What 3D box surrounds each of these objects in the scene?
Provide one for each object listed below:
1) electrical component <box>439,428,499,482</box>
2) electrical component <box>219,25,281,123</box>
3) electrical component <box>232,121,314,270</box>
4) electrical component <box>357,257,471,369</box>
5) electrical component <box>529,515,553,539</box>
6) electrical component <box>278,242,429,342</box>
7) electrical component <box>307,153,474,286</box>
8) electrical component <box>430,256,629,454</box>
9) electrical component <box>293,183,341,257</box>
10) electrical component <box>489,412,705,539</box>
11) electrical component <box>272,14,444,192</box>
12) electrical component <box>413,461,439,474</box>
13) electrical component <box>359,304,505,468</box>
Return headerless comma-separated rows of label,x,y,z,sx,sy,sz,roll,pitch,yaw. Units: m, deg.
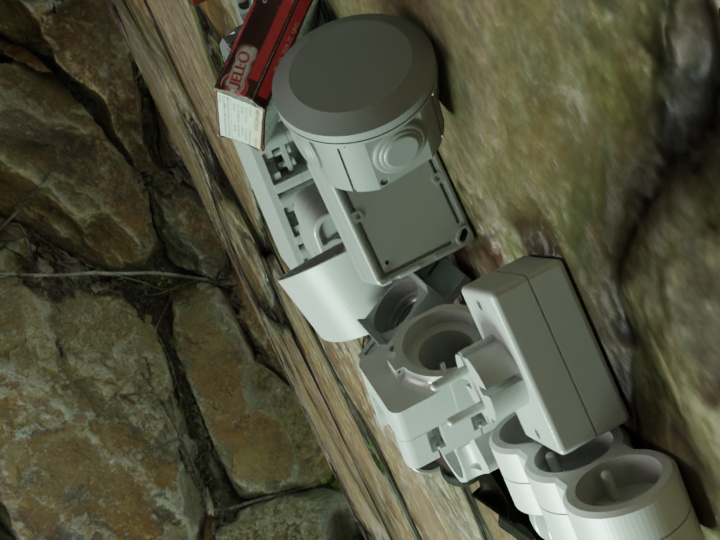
electrical component,0.076,0.095,0.661,0.050,0.056,0.089,62,170,8
electrical component,-0.067,-0.149,0.801,0.080,0.051,0.080,61,170,18
electrical component,-0.051,-0.067,0.900,0.089,0.062,0.150,50,163,56
electrical component,0.041,0.036,0.648,0.064,0.081,0.042,37,-176,-26
electrical component,0.122,0.143,0.611,0.035,0.035,0.061,65,168,-8
electrical component,0.000,0.000,0.700,0.064,0.099,0.099,60,172,-19
electrical component,0.012,-0.046,0.612,0.096,0.062,0.061,65,171,-7
electrical component,0.070,0.047,0.505,0.083,0.076,0.047,65,171,-7
electrical component,-0.011,-0.023,0.827,0.059,0.054,0.095,51,164,53
electrical component,0.116,0.117,0.518,0.073,0.052,0.138,66,170,-14
electrical component,0.001,-0.082,0.527,0.080,0.080,0.051,57,173,37
electrical component,0.060,0.165,0.990,0.044,0.044,0.065,63,175,8
electrical component,0.051,0.057,0.593,0.050,0.089,0.055,53,166,49
